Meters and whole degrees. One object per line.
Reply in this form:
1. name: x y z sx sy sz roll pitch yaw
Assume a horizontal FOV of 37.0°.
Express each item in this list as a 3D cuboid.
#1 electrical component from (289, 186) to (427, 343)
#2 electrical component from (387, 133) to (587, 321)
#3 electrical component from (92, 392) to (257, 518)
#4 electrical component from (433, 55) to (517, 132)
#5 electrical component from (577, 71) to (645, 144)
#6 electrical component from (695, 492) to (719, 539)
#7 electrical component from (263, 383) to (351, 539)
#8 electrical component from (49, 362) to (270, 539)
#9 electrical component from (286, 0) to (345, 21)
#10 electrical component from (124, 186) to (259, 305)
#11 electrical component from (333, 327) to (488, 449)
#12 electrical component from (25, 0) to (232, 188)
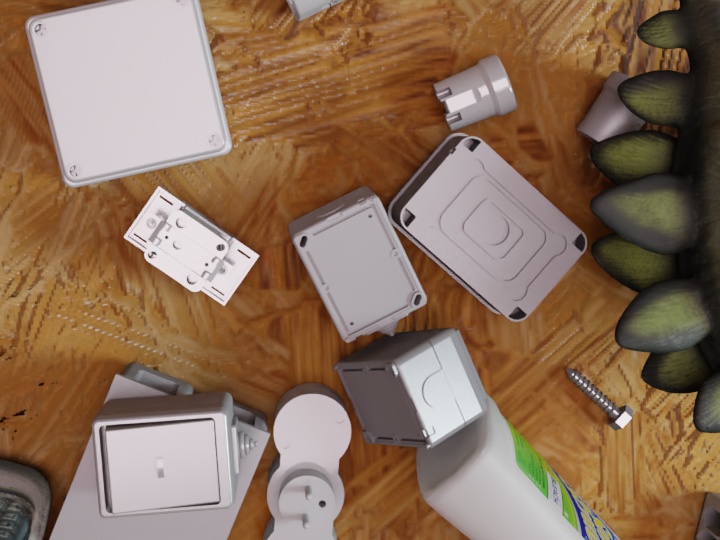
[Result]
1. electrical component: 0.000 0.000 0.718 0.062 0.061 0.096 -27 104 -1
2. electrical component: 0.083 -0.029 0.716 0.113 0.057 0.078 41 91 -10
3. electrical component: -0.111 0.112 0.655 0.096 0.061 0.061 -4 96 -4
4. electrical component: 0.077 -0.117 0.720 0.046 0.040 0.040 -22 97 4
5. electrical component: 0.174 -0.105 0.728 0.040 0.040 0.046 34 98 -6
6. electrical component: 0.282 0.201 0.761 0.077 0.047 0.065 12 95 -6
7. electrical component: -0.036 0.150 0.720 0.052 0.073 0.138 5 95 -5
8. electrical component: -0.144 0.168 0.721 0.105 0.060 0.186 22 94 -6
9. electrical component: -0.034 -0.218 0.694 0.059 0.053 0.095 -25 97 -1
10. electrical component: -0.111 -0.014 0.704 0.081 0.064 0.042 34 93 -7
11. electrical component: 0.032 0.076 0.715 0.061 0.096 0.061 -27 98 -29
12. electrical component: -0.146 -0.117 0.695 0.109 0.056 0.108 -13 96 -3
